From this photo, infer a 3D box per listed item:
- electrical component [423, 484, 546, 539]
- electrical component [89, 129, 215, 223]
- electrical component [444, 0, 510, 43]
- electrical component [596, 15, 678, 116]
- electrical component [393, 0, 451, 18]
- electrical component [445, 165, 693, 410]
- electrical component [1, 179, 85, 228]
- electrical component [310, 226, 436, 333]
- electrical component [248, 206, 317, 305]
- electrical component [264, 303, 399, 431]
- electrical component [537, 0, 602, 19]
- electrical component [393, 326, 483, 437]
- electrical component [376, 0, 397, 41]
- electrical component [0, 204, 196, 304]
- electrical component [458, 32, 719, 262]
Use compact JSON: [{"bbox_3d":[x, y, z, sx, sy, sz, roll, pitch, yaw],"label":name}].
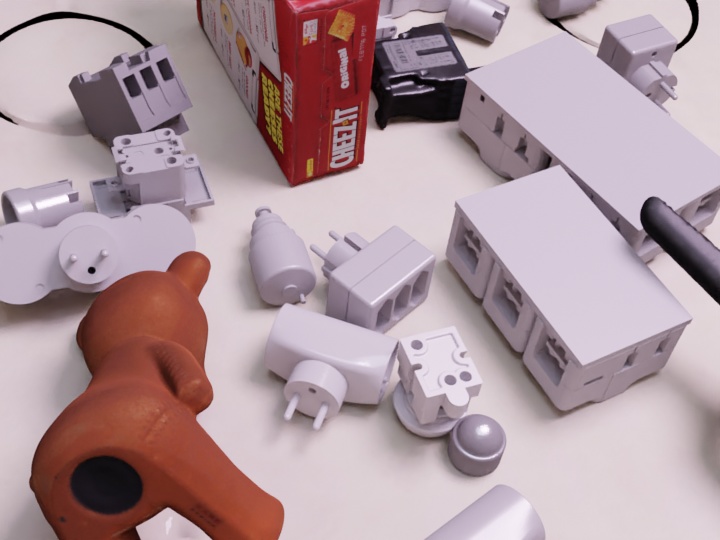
[{"bbox_3d":[0.074,0.171,0.598,0.077,0.044,0.079,-30,60,-27],"label":"electrical component"},{"bbox_3d":[-0.147,-0.063,0.755,0.081,0.063,0.042,-13,52,-17],"label":"electrical component"},{"bbox_3d":[0.102,-0.222,0.934,0.046,0.040,0.040,27,52,7],"label":"electrical component"},{"bbox_3d":[0.232,-0.156,0.875,0.047,0.065,0.076,-18,55,-21],"label":"electrical component"},{"bbox_3d":[0.066,-0.272,0.948,0.138,0.073,0.052,-12,53,-16],"label":"electrical component"},{"bbox_3d":[0.135,0.011,0.727,0.089,0.061,0.150,-20,55,-21],"label":"electrical component"},{"bbox_3d":[-0.219,-0.041,0.745,0.046,0.040,0.040,-20,55,-29],"label":"electrical component"},{"bbox_3d":[0.000,0.000,0.730,0.077,0.047,0.066,38,56,23],"label":"electrical component"},{"bbox_3d":[-0.057,-0.012,0.738,0.040,0.040,0.078,-11,52,-15],"label":"electrical component"},{"bbox_3d":[-0.024,0.066,0.675,0.077,0.043,0.079,17,51,8],"label":"electrical component"},{"bbox_3d":[0.196,-0.251,0.967,0.078,0.040,0.040,-15,54,-19],"label":"electrical component"},{"bbox_3d":[0.046,0.072,0.670,0.048,0.055,0.066,-13,53,-16],"label":"electrical component"},{"bbox_3d":[-0.002,-0.205,0.905,0.081,0.042,0.063,-19,59,-20],"label":"electrical component"},{"bbox_3d":[-0.175,-0.011,0.693,0.138,0.074,0.052,-9,96,-14],"label":"electrical component"},{"bbox_3d":[0.174,-0.090,0.817,0.105,0.060,0.186,-27,58,-26],"label":"electrical component"}]
